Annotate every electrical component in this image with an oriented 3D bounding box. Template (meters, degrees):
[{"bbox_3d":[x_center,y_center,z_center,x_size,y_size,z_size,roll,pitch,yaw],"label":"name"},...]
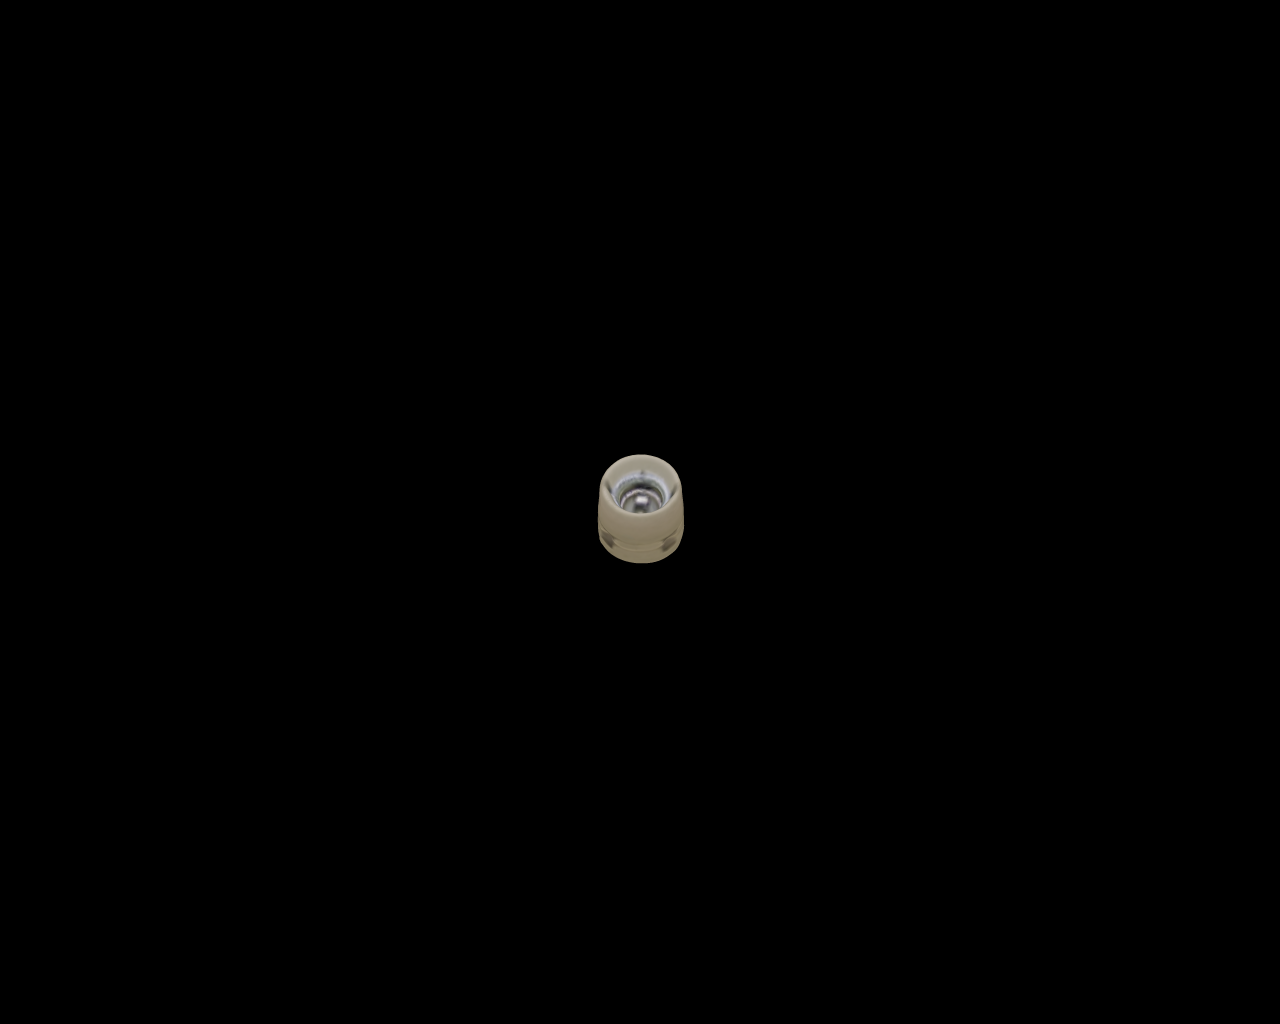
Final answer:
[{"bbox_3d":[0.001,-0.003,0.650,0.055,0.055,0.047,0,-37,0],"label":"electrical component"}]
